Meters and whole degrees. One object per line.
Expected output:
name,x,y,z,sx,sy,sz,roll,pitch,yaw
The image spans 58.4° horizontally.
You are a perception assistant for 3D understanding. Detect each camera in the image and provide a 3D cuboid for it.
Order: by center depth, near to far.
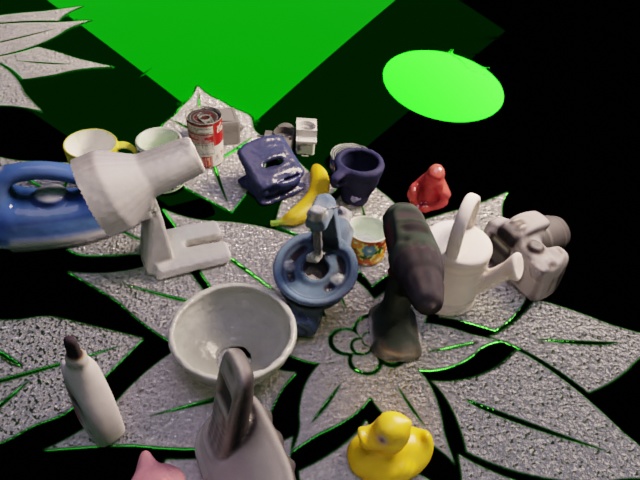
camera,0.363,0.007,0.952,0.137,0.101,0.142,-18,47,-24

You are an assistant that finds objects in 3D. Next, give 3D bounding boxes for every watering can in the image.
watering can,0.212,0.017,0.855,0.172,0.194,0.101,9,42,4

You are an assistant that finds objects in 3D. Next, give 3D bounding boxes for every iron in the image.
iron,-0.425,-0.073,0.922,0.259,0.141,0.118,-7,43,-14

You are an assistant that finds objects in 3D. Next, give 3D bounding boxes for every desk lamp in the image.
desk lamp,-0.248,-0.051,0.863,0.204,0.214,0.117,-14,45,-20

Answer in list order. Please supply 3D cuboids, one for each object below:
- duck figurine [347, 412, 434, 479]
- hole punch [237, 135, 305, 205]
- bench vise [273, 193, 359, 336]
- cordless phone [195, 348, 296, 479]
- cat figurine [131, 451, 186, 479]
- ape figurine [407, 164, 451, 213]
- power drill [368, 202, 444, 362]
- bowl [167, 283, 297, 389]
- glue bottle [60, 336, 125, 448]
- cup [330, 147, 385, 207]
duck figurine,0.087,0.237,0.679,0.104,0.086,0.077,-3,43,-9
hole punch,-0.089,-0.132,1.063,0.109,0.091,0.100,-26,51,-30
bench vise,-0.004,0.002,0.828,0.121,0.220,0.207,4,42,-2
cordless phone,-0.080,0.215,0.610,0.094,0.185,0.147,-19,47,-24
cat figurine,-0.165,0.285,0.574,0.067,0.118,0.127,3,42,-3
ape figurine,0.205,-0.099,1.058,0.077,0.092,0.076,19,44,15
power drill,0.117,0.067,0.778,0.075,0.208,0.229,2,42,-4
bowl,-0.115,0.141,0.771,0.167,0.075,0.167,3,42,-3
glue bottle,-0.267,0.165,0.653,0.078,0.173,0.037,35,50,28
cup,0.059,-0.103,1.044,0.091,0.095,0.118,34,49,28
